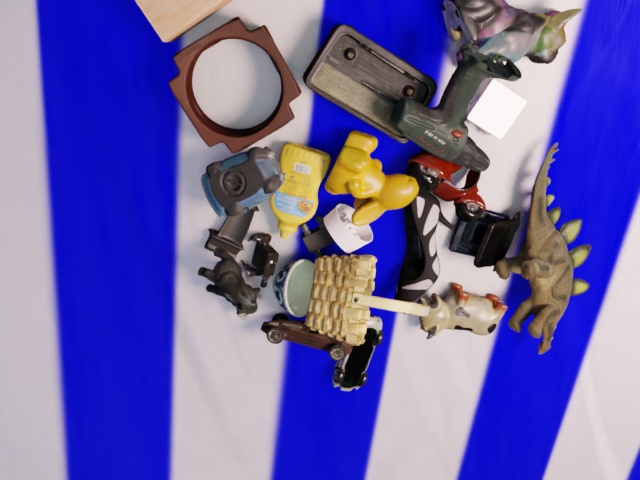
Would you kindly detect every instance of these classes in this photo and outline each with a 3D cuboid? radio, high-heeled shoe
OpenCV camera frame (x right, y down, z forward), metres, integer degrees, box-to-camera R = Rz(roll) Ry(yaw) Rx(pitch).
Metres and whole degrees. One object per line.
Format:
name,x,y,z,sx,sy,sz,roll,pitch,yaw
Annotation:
radio,0.095,-0.292,1.000,0.229,0.073,0.131,26,107,-17
high-heeled shoe,0.186,0.022,1.125,0.145,0.086,0.248,29,95,-25

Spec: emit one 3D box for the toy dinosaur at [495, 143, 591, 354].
toy dinosaur,0.474,0.041,1.135,0.198,0.105,0.470,-25,116,-26

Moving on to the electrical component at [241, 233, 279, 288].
electrical component,-0.125,0.038,1.114,0.045,0.078,0.102,3,119,-33

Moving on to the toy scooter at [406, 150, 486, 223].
toy scooter,0.268,-0.131,1.076,0.184,0.075,0.135,35,71,-2

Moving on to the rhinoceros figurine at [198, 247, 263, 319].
rhinoceros figurine,-0.174,0.093,1.097,0.112,0.073,0.190,23,154,22

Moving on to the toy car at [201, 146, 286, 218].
toy car,-0.137,-0.117,1.023,0.162,0.103,0.109,-26,95,18

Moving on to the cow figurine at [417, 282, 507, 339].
cow figurine,0.304,0.166,1.203,0.195,0.085,0.127,14,103,-12

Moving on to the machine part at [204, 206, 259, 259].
machine part,-0.177,-0.024,1.098,0.084,0.039,0.138,31,107,-11

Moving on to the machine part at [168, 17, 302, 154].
machine part,-0.152,-0.277,0.975,0.201,0.087,0.200,-28,111,7

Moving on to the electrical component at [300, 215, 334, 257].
electrical component,-0.002,-0.003,1.132,0.063,0.021,0.093,-25,112,3

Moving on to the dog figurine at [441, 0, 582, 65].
dog figurine,0.350,-0.395,0.974,0.219,0.108,0.191,-23,109,-1

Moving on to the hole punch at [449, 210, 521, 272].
hole punch,0.349,-0.008,1.144,0.116,0.092,0.142,0,112,-40

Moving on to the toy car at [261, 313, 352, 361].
toy car,-0.027,0.204,1.162,0.202,0.089,0.053,16,108,1

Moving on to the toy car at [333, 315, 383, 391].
toy car,0.086,0.259,1.229,0.073,0.056,0.201,11,111,-18

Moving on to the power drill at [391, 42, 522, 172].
power drill,0.260,-0.231,0.956,0.232,0.086,0.207,17,137,-19

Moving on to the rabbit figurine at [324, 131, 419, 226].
rabbit figurine,0.101,-0.104,1.042,0.173,0.122,0.162,20,121,-3
